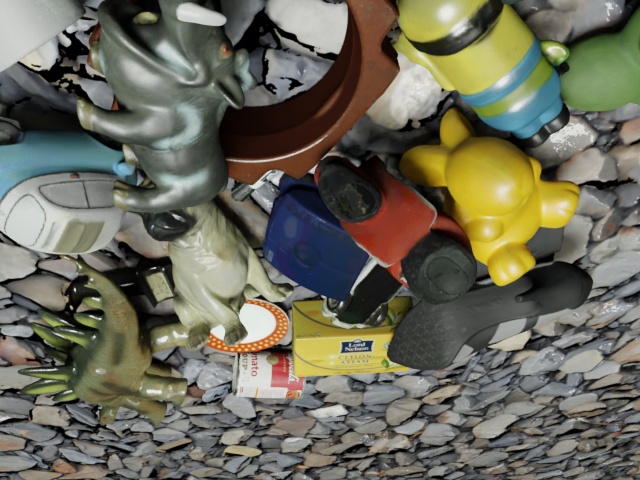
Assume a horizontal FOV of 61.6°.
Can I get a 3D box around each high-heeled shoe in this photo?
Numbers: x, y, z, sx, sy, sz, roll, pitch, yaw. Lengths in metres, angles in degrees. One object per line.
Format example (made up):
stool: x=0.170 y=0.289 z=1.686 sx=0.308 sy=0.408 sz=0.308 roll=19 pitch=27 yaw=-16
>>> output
high-heeled shoe: x=0.203 y=0.093 z=0.662 sx=0.145 sy=0.086 sz=0.249 roll=-6 pitch=160 yaw=-42

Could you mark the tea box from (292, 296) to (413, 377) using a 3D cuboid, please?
tea box: x=0.045 y=0.135 z=0.752 sx=0.170 sy=0.068 sz=0.098 roll=-2 pitch=136 yaw=-4

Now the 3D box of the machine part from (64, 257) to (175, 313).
machine part: x=-0.240 y=0.058 z=0.658 sx=0.139 sy=0.039 sz=0.084 roll=-10 pitch=145 yaw=1

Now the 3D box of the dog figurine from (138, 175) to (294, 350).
dog figurine: x=-0.143 y=0.012 z=0.600 sx=0.172 sy=0.121 sz=0.190 roll=-18 pitch=111 yaw=44

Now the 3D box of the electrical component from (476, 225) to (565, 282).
electrical component: x=0.222 y=-0.003 z=0.636 sx=0.115 sy=0.058 sz=0.134 roll=-13 pitch=136 yaw=4

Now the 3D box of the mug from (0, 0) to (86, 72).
mug: x=-0.244 y=-0.182 z=0.381 sx=0.110 sy=0.081 sz=0.107 roll=-18 pitch=125 yaw=19

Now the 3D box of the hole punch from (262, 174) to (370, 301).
hole punch: x=-0.001 y=-0.002 z=0.590 sx=0.116 sy=0.092 sz=0.142 roll=10 pitch=138 yaw=-12

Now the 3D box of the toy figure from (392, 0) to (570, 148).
toy figure: x=0.138 y=-0.150 z=0.433 sx=0.180 sy=0.089 sz=0.082 roll=41 pitch=86 yaw=-20

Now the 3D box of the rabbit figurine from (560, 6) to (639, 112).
rabbit figurine: x=0.281 y=-0.171 z=0.452 sx=0.159 sy=0.121 sz=0.170 roll=14 pitch=151 yaw=-30

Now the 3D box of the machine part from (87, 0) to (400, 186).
machine part: x=-0.056 y=-0.155 z=0.422 sx=0.201 sy=0.087 sz=0.201 roll=26 pitch=127 yaw=-28

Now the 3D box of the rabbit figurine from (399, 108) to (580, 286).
rabbit figurine: x=0.161 y=-0.054 z=0.506 sx=0.122 sy=0.162 sz=0.173 roll=-44 pitch=161 yaw=9

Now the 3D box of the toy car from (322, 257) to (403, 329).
toy car: x=0.077 y=0.035 z=0.650 sx=0.073 sy=0.056 sz=0.201 roll=22 pitch=122 yaw=-26

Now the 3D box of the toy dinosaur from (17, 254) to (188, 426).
toy dinosaur: x=-0.263 y=0.151 z=0.675 sx=0.198 sy=0.105 sz=0.471 roll=10 pitch=141 yaw=-22

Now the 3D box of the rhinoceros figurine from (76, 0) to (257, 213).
rhinoceros figurine: x=-0.099 y=-0.096 z=0.363 sx=0.112 sy=0.073 sz=0.190 roll=2 pitch=136 yaw=-7

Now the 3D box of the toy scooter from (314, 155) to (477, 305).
toy scooter: x=0.062 y=-0.024 z=0.497 sx=0.183 sy=0.135 sz=0.075 roll=37 pitch=103 yaw=-23

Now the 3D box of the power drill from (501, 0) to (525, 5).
power drill: x=0.110 y=-0.254 z=0.315 sx=0.232 sy=0.086 sz=0.207 roll=-25 pitch=104 yaw=10

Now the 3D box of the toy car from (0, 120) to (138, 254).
toy car: x=-0.226 y=-0.039 z=0.473 sx=0.109 sy=0.103 sz=0.161 roll=-48 pitch=159 yaw=27
